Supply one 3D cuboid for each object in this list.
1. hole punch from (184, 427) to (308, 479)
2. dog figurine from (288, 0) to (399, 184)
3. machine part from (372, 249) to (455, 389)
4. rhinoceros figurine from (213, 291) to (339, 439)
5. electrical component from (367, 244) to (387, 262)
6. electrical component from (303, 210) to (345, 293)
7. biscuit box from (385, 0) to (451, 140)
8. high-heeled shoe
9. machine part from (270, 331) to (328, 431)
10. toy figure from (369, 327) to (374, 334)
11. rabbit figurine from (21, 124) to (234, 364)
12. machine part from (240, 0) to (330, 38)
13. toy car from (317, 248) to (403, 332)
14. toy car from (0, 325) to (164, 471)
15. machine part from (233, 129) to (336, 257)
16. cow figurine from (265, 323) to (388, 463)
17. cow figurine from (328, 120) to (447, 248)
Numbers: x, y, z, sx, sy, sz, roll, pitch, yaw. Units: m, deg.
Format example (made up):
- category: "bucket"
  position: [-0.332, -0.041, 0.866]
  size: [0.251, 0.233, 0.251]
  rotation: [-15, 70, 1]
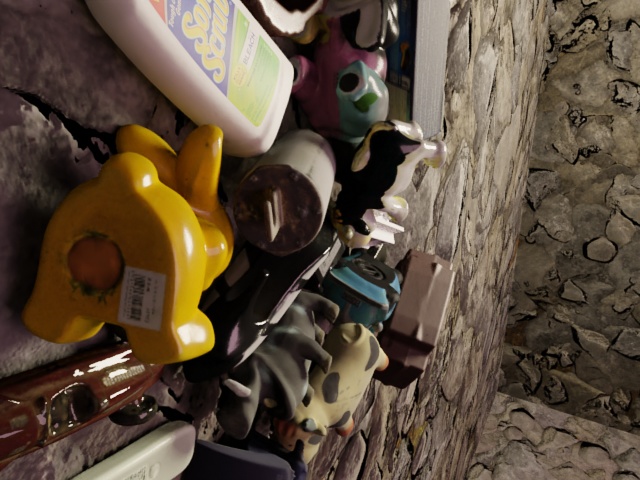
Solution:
- category: "hole punch"
  position: [-0.083, 0.269, 0.563]
  size: [0.092, 0.116, 0.142]
  rotation: [17, 86, -55]
- category: "dog figurine"
  position: [0.042, -0.170, 0.629]
  size: [0.219, 0.109, 0.191]
  rotation: [39, 63, -65]
- category: "machine part"
  position: [0.141, 0.131, 0.894]
  size: [0.201, 0.087, 0.201]
  rotation: [104, 6, -62]
- category: "rhinoceros figurine"
  position: [-0.047, 0.124, 0.575]
  size: [0.073, 0.112, 0.190]
  rotation: [-62, -178, 41]
- category: "electrical component"
  position: [0.088, 0.034, 0.891]
  size: [0.063, 0.021, 0.093]
  rotation: [-54, 146, -37]
- category: "electrical component"
  position: [-0.001, -0.002, 0.674]
  size: [0.119, 0.048, 0.074]
  rotation: [-58, 148, -31]
- category: "biscuit box"
  position: [0.116, -0.221, 0.661]
  size: [0.063, 0.059, 0.202]
  rotation: [-28, 135, -27]
- category: "high-heeled shoe"
  position: [-0.063, 0.044, 0.569]
  size: [0.145, 0.086, 0.249]
  rotation: [-55, -179, 26]
- category: "machine part"
  position: [-0.026, 0.182, 0.716]
  size: [0.084, 0.039, 0.138]
  rotation: [19, 85, -55]
- category: "toy figure"
  position: [0.069, 0.119, 0.845]
  size: [0.057, 0.064, 0.154]
  rotation: [40, 62, -34]
- category: "rabbit figurine"
  position: [-0.120, -0.005, 0.402]
  size: [0.173, 0.122, 0.162]
  rotation: [-13, 104, -76]
- category: "machine part"
  position: [-0.044, -0.269, 0.467]
  size: [0.179, 0.056, 0.179]
  rotation: [-33, 129, -55]
- category: "toy car"
  position: [0.052, 0.079, 0.769]
  size: [0.103, 0.109, 0.161]
  rotation: [-61, 172, 16]
- category: "toy car"
  position: [-0.177, 0.111, 0.376]
  size: [0.202, 0.053, 0.089]
  rotation: [-8, 105, -61]
- category: "machine part"
  position: [-0.026, -0.052, 0.503]
  size: [0.243, 0.079, 0.079]
  rotation: [-79, 171, -68]
- category: "cow figurine"
  position: [0.006, 0.187, 0.655]
  size: [0.195, 0.086, 0.127]
  rotation: [-54, 147, -24]
- category: "cow figurine"
  position: [0.054, -0.054, 0.589]
  size: [0.098, 0.068, 0.167]
  rotation: [-3, 135, -46]
